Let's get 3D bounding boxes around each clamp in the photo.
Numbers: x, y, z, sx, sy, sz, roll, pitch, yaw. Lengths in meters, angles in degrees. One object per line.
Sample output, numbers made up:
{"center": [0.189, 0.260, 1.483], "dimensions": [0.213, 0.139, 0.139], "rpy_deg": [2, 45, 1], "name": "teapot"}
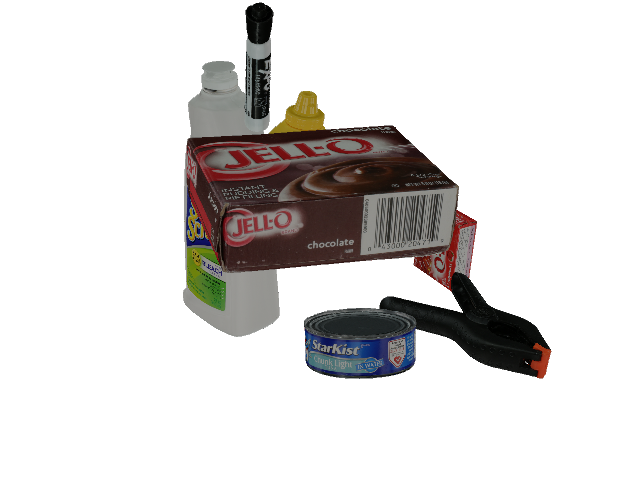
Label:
{"center": [0.156, 0.079, 1.038], "dimensions": [0.172, 0.039, 0.120], "rpy_deg": [26, 38, 32], "name": "clamp"}

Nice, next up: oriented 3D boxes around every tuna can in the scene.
{"center": [0.030, 0.077, 0.812], "dimensions": [0.086, 0.034, 0.086], "rpy_deg": [-1, 10, 0], "name": "tuna can"}

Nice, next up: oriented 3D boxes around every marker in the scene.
{"center": [-0.045, -0.123, 0.765], "dimensions": [0.020, 0.020, 0.121], "rpy_deg": [0, -34, -4], "name": "marker"}

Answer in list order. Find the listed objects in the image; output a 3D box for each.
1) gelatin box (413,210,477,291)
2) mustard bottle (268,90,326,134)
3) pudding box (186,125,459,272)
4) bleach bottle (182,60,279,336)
{"center": [0.145, 0.004, 1.255], "dimensions": [0.030, 0.089, 0.073], "rpy_deg": [-15, 33, -31], "name": "gelatin box"}
{"center": [-0.026, -0.070, 1.153], "dimensions": [0.096, 0.192, 0.058], "rpy_deg": [-8, 33, -29], "name": "mustard bottle"}
{"center": [-0.003, -0.023, 0.513], "dimensions": [0.113, 0.039, 0.090], "rpy_deg": [-3, 26, -16], "name": "pudding box"}
{"center": [-0.088, -0.041, 0.967], "dimensions": [0.068, 0.251, 0.103], "rpy_deg": [-23, 36, -33], "name": "bleach bottle"}
